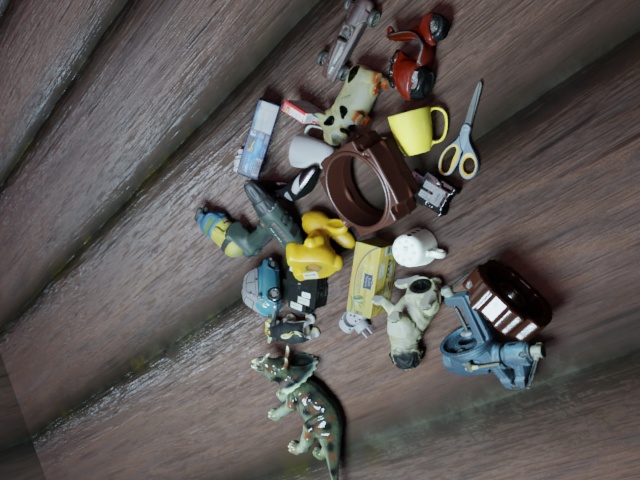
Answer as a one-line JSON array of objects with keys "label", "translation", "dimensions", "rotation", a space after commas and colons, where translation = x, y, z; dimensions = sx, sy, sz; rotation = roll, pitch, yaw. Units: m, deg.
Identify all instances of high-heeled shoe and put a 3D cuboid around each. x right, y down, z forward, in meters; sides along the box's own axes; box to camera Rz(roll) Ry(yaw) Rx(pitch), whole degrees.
[{"label": "high-heeled shoe", "translation": [-0.099, -0.151, 1.361], "dimensions": [0.145, 0.086, 0.248], "rotation": [48, 135, 5]}]

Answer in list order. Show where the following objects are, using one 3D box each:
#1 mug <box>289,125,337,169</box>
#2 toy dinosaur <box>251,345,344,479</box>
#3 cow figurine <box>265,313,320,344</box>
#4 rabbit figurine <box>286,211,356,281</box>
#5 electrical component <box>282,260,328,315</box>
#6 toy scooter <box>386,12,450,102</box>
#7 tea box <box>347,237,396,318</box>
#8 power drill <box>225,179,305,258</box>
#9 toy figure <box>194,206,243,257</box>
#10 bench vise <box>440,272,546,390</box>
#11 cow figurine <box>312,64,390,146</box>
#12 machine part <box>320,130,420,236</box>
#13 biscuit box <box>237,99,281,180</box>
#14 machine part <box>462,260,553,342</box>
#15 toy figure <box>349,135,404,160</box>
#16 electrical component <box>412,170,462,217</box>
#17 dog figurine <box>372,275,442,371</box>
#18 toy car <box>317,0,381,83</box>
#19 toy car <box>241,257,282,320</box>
[{"label": "mug", "translation": [-0.007, -0.220, 1.309], "dimensions": [0.107, 0.080, 0.109], "rotation": [18, 91, 21]}, {"label": "toy dinosaur", "translation": [-0.015, 0.447, 1.388], "dimensions": [0.405, 0.131, 0.192], "rotation": [49, 121, 13]}, {"label": "cow figurine", "translation": [-0.093, 0.240, 1.418], "dimensions": [0.167, 0.098, 0.068], "rotation": [-8, 99, 35]}, {"label": "rabbit figurine", "translation": [-0.003, -0.004, 1.299], "dimensions": [0.162, 0.121, 0.173], "rotation": [-13, 52, 16]}, {"label": "electrical component", "translation": [-0.039, 0.122, 1.387], "dimensions": [0.115, 0.058, 0.134], "rotation": [18, 107, 34]}, {"label": "toy scooter", "translation": [0.189, -0.392, 1.142], "dimensions": [0.135, 0.075, 0.183], "rotation": [24, 107, 30]}, {"label": "tea box", "translation": [0.122, 0.085, 1.244], "dimensions": [0.068, 0.098, 0.169], "rotation": [16, 104, 32]}, {"label": "power drill", "translation": [-0.157, -0.043, 1.390], "dimensions": [0.207, 0.086, 0.232], "rotation": [-27, 116, 40]}, {"label": "toy figure", "translation": [-0.277, -0.024, 1.521], "dimensions": [0.180, 0.082, 0.089], "rotation": [33, 134, 19]}, {"label": "bench vise", "translation": [0.326, 0.193, 1.090], "dimensions": [0.224, 0.129, 0.240], "rotation": [-15, 107, 54]}, {"label": "cow figurine", "translation": [0.064, -0.307, 1.233], "dimensions": [0.127, 0.085, 0.194], "rotation": [39, 111, 33]}, {"label": "machine part", "translation": [0.103, -0.120, 1.186], "dimensions": [0.201, 0.087, 0.201], "rotation": [-25, 94, 55]}, {"label": "biscuit box", "translation": [-0.159, -0.261, 1.393], "dimensions": [0.059, 0.063, 0.202], "rotation": [17, 107, -9]}, {"label": "machine part", "translation": [0.362, 0.116, 1.038], "dimensions": [0.179, 0.179, 0.056], "rotation": [46, 123, 21]}, {"label": "toy figure", "translation": [0.118, -0.208, 1.231], "dimensions": [0.155, 0.057, 0.064], "rotation": [18, 68, 34]}, {"label": "electrical component", "translation": [0.238, -0.112, 1.164], "dimensions": [0.119, 0.048, 0.074], "rotation": [40, 117, 22]}, {"label": "dog figurine", "translation": [0.219, 0.189, 1.211], "dimensions": [0.172, 0.121, 0.190], "rotation": [-24, 123, 0]}, {"label": "toy car", "translation": [0.060, -0.461, 1.237], "dimensions": [0.089, 0.053, 0.202], "rotation": [43, 117, 19]}, {"label": "toy car", "translation": [-0.155, 0.127, 1.406], "dimensions": [0.109, 0.103, 0.162], "rotation": [110, 156, -61]}]
